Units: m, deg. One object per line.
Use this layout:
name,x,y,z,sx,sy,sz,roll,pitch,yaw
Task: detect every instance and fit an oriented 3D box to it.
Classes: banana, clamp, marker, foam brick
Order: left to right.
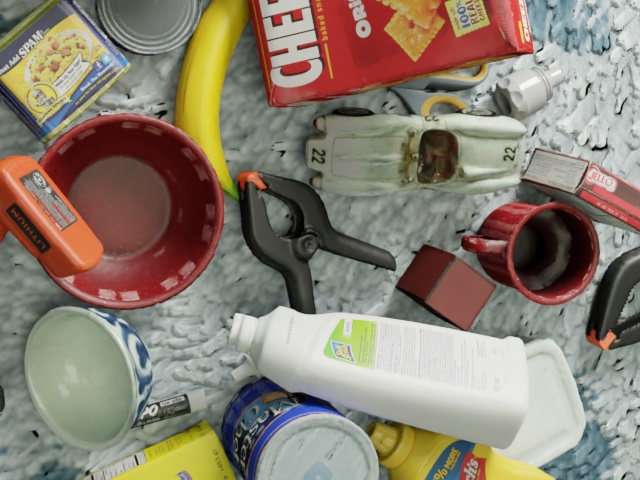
marker,-0.159,0.154,0.932,0.121,0.020,0.020,-14,101,-14
banana,-0.090,-0.131,0.910,0.069,0.037,0.198,-2,102,-45
clamp,-0.006,0.001,0.942,0.120,0.039,0.171,-39,112,-26
foam brick,0.113,0.042,0.968,0.053,0.078,0.051,34,87,-16
clamp,0.351,0.034,1.059,0.164,0.036,0.210,40,87,-18

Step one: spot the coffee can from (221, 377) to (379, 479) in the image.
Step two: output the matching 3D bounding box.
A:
coffee can,-0.021,0.181,0.912,0.102,0.140,0.103,-2,97,-17

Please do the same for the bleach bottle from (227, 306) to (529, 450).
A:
bleach bottle,0.047,0.102,0.905,0.250,0.102,0.068,15,125,-4

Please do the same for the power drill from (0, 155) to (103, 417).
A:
power drill,-0.263,0.038,0.830,0.188,0.057,0.184,-34,101,16

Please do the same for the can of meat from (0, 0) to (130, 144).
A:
can of meat,-0.215,-0.140,0.859,0.102,0.057,0.084,-43,108,-7

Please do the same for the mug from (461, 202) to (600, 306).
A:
mug,0.185,0.008,0.983,0.117,0.082,0.093,1,96,-17

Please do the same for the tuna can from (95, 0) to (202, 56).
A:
tuna can,-0.143,-0.196,0.884,0.086,0.034,0.086,-2,96,-15

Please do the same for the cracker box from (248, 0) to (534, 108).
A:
cracker box,0.048,-0.206,0.854,0.214,0.072,0.164,-10,93,23

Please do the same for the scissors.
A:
scissors,0.061,-0.130,0.963,0.201,0.016,0.096,-9,100,-15

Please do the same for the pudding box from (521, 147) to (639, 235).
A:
pudding box,0.248,-0.045,0.978,0.090,0.114,0.039,28,91,-18

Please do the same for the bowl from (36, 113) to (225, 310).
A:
bowl,-0.164,-0.025,0.889,0.162,0.055,0.162,-2,98,-16

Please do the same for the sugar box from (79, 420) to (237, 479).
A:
sugar box,-0.158,0.238,0.929,0.176,0.048,0.093,-25,103,-13

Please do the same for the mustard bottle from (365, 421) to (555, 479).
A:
mustard bottle,0.119,0.212,0.936,0.191,0.058,0.096,33,88,-17
